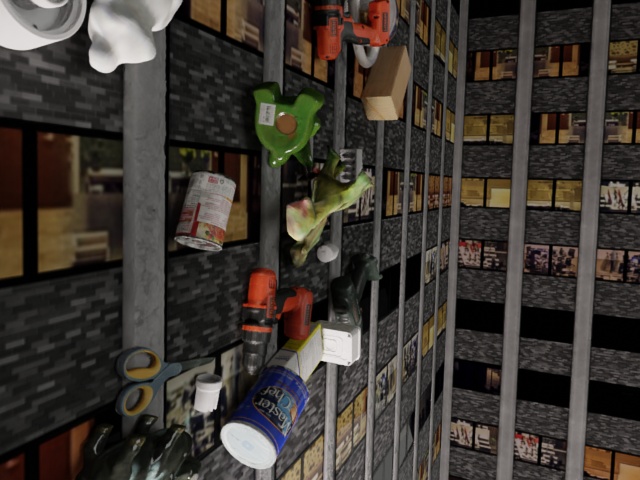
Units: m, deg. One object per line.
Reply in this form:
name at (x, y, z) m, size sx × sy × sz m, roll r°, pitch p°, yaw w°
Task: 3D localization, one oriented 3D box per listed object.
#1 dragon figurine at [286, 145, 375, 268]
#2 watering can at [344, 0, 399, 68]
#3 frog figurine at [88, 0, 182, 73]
dragon figurine at (0.003, -0.054, 1.067) m, size 0.123 × 0.243 × 0.408 m, roll 35°, pitch 0°, yaw 10°
watering can at (0.118, -0.604, 1.260) m, size 0.104 × 0.342 × 0.228 m, roll 4°, pitch 24°, yaw 24°
frog figurine at (-0.217, -0.266, 0.577) m, size 0.122 × 0.159 × 0.138 m, roll 36°, pitch 6°, yaw -6°
